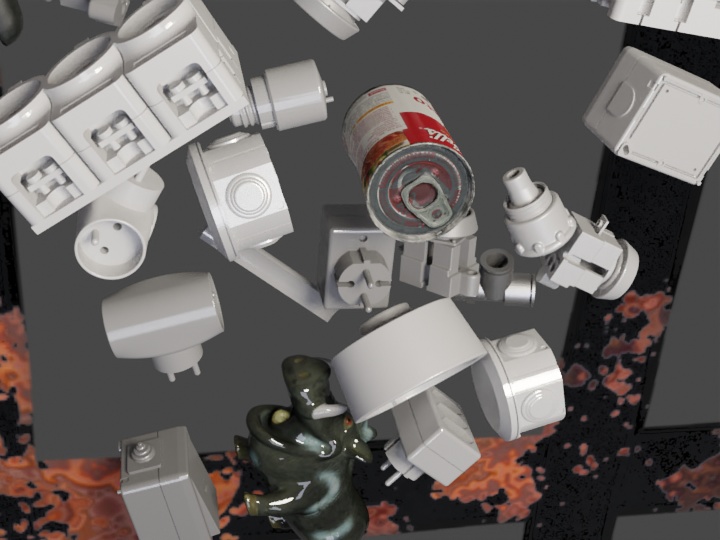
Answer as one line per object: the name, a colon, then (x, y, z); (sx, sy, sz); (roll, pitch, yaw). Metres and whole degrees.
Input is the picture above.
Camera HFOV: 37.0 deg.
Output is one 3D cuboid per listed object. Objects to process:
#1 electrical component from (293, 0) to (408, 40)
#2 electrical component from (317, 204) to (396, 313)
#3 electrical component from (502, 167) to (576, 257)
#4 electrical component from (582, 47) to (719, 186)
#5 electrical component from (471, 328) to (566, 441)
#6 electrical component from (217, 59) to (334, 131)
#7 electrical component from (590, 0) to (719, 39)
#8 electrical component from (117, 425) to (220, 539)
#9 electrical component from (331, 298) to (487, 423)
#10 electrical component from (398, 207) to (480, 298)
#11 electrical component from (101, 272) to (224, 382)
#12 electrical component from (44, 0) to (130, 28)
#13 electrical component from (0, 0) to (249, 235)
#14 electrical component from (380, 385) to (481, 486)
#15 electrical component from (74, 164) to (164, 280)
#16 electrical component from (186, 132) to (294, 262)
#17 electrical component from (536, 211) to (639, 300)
electrical component: (-0.011, -0.177, 0.650); (0.078, 0.058, 0.057); (35, 106, -28)
electrical component: (0.000, 0.000, 0.747); (0.047, 0.076, 0.065); (-1, 121, -11)
electrical component: (0.122, -0.044, 0.767); (0.048, 0.048, 0.062); (-29, 115, 6)
electrical component: (0.211, -0.105, 0.740); (0.096, 0.061, 0.061); (15, 116, -28)
electrical component: (0.120, 0.087, 0.824); (0.051, 0.080, 0.080); (-16, 123, -8)
electrical component: (-0.056, -0.109, 0.691); (0.078, 0.040, 0.040); (-14, 122, -3)
electrical component: (0.203, -0.188, 0.691); (0.089, 0.050, 0.055); (6, 120, -15)
electrical component: (-0.147, 0.166, 0.826); (0.061, 0.061, 0.096); (-13, 122, -4)
electrical component: (0.030, 0.059, 0.778); (0.108, 0.108, 0.060); (-29, 80, 7)
electrical component: (0.058, -0.017, 0.762); (0.048, 0.066, 0.055); (-24, 125, -48)
electrical component: (-0.135, 0.047, 0.767); (0.077, 0.043, 0.079); (-14, 123, -3)
electrical component: (-0.160, -0.175, 0.621); (0.055, 0.066, 0.048); (14, 152, -3)
electrical component: (-0.150, -0.102, 0.647); (0.150, 0.089, 0.061); (-30, 122, 7)
electrical component: (0.045, 0.139, 0.847); (0.077, 0.065, 0.047); (-44, 119, 15)
electrical component: (-0.151, -0.045, 0.688); (0.044, 0.077, 0.079); (24, 113, -23)
electrical component: (-0.079, -0.050, 0.700); (0.051, 0.080, 0.080); (-20, 123, -6)
electrical component: (0.172, -0.008, 0.798); (0.055, 0.048, 0.066); (24, 113, -15)
